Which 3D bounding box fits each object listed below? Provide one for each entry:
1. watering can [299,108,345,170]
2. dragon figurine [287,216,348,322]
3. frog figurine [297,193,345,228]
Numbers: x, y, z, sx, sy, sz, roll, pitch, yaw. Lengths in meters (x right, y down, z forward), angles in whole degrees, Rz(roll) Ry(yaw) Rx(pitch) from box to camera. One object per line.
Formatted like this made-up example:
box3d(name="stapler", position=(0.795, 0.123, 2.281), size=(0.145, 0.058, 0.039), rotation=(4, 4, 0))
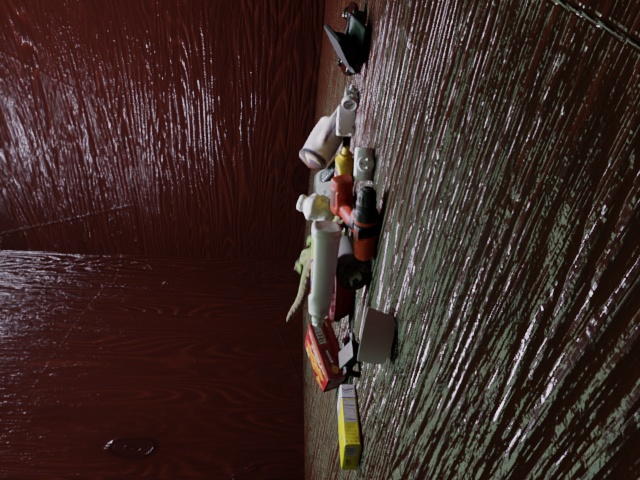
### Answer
box3d(name="watering can", position=(0.020, -0.338, 1.762), size=(0.225, 0.104, 0.346), rotation=(-58, 1, -4))
box3d(name="dragon figurine", position=(0.005, 0.028, 1.445), size=(0.239, 0.122, 0.417), rotation=(108, -176, -68))
box3d(name="frog figurine", position=(0.005, -0.082, 1.628), size=(0.120, 0.159, 0.140), rotation=(99, 172, -65))
